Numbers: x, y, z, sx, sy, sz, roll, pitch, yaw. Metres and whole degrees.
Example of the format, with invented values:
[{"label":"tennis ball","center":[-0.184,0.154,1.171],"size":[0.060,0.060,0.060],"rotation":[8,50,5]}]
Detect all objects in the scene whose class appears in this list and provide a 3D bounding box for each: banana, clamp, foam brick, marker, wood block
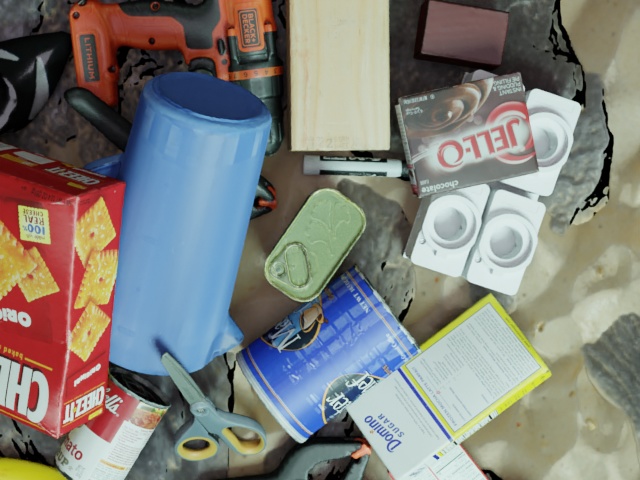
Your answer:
[{"label":"banana","center":[-0.270,0.239,1.002],"size":[0.198,0.069,0.037],"rotation":[10,129,2]},{"label":"clamp","center":[-0.029,0.238,1.025],"size":[0.120,0.039,0.171],"rotation":[44,95,-10]},{"label":"foam brick","center":[0.130,-0.190,0.988],"size":[0.078,0.053,0.051],"rotation":[9,94,-3]},{"label":"clamp","center":[-0.146,-0.044,0.988],"size":[0.209,0.036,0.165],"rotation":[13,120,-13]},{"label":"marker","center":[0.045,-0.069,1.011],"size":[0.121,0.020,0.020],"rotation":[2,94,-2]},{"label":"wood block","center":[0.015,-0.184,0.966],"size":[0.090,0.091,0.206],"rotation":[-1,94,-3]}]

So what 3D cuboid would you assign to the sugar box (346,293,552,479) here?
[{"label":"sugar box","center":[0.120,0.141,1.004],"size":[0.176,0.048,0.093],"rotation":[-37,68,4]}]

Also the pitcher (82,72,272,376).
[{"label":"pitcher","center":[-0.132,-0.018,0.912],"size":[0.148,0.145,0.243],"rotation":[-8,128,-40]}]

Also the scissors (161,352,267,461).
[{"label":"scissors","center":[-0.120,0.158,0.965],"size":[0.096,0.201,0.016],"rotation":[-23,51,19]}]

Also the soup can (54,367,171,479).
[{"label":"soup can","center":[-0.195,0.179,1.000],"size":[0.068,0.068,0.102],"rotation":[32,93,-4]}]

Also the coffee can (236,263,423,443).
[{"label":"coffee can","center":[0.008,0.104,0.982],"size":[0.140,0.103,0.103],"rotation":[-37,95,1]}]

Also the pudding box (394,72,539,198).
[{"label":"pudding box","center":[0.129,-0.092,0.940],"size":[0.113,0.039,0.090],"rotation":[-12,95,-1]}]

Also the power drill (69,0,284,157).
[{"label":"power drill","center":[-0.128,-0.160,0.982],"size":[0.187,0.057,0.184],"rotation":[-7,98,-3]}]

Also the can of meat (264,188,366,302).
[{"label":"can of meat","center":[-0.006,0.001,0.983],"size":[0.057,0.084,0.102],"rotation":[34,92,-5]}]

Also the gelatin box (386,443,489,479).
[{"label":"gelatin box","center":[0.119,0.233,1.033],"size":[0.073,0.030,0.089],"rotation":[-38,94,0]}]

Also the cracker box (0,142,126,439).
[{"label":"cracker box","center":[-0.254,0.036,0.888],"size":[0.164,0.072,0.214],"rotation":[18,110,23]}]
